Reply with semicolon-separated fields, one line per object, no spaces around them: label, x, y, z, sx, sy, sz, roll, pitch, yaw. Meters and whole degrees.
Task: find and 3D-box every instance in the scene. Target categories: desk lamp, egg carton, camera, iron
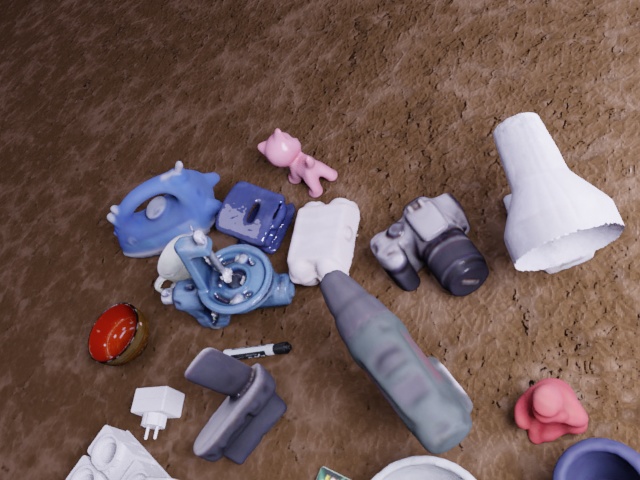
desk lamp;0.272;-0.040;0.691;0.117;0.214;0.203;-22;52;17
egg carton;0.008;0.003;0.916;0.107;0.070;0.150;-6;58;28
camera;0.157;0.017;0.798;0.143;0.101;0.136;-36;49;6
iron;-0.318;-0.057;1.100;0.258;0.142;0.118;-27;50;13

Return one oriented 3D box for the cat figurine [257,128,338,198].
cat figurine;-0.047;-0.147;1.013;0.127;0.118;0.067;32;80;40

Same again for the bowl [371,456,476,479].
bowl;0.122;0.331;0.632;0.167;0.075;0.167;-15;54;22

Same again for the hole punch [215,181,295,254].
hole punch;-0.112;-0.042;1.002;0.100;0.091;0.109;8;65;34

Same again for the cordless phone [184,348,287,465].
cordless phone;-0.145;0.222;0.787;0.093;0.186;0.148;28;77;40

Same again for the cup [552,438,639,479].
cup;0.275;0.261;0.572;0.117;0.095;0.091;-33;49;8

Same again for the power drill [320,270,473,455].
power drill;0.099;0.153;0.672;0.075;0.209;0.229;-41;49;2

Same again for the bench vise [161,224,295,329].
bench vise;-0.171;0.068;0.880;0.207;0.220;0.121;-29;50;12

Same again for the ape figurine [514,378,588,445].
ape figurine;0.255;0.186;0.636;0.077;0.092;0.076;14;69;36
